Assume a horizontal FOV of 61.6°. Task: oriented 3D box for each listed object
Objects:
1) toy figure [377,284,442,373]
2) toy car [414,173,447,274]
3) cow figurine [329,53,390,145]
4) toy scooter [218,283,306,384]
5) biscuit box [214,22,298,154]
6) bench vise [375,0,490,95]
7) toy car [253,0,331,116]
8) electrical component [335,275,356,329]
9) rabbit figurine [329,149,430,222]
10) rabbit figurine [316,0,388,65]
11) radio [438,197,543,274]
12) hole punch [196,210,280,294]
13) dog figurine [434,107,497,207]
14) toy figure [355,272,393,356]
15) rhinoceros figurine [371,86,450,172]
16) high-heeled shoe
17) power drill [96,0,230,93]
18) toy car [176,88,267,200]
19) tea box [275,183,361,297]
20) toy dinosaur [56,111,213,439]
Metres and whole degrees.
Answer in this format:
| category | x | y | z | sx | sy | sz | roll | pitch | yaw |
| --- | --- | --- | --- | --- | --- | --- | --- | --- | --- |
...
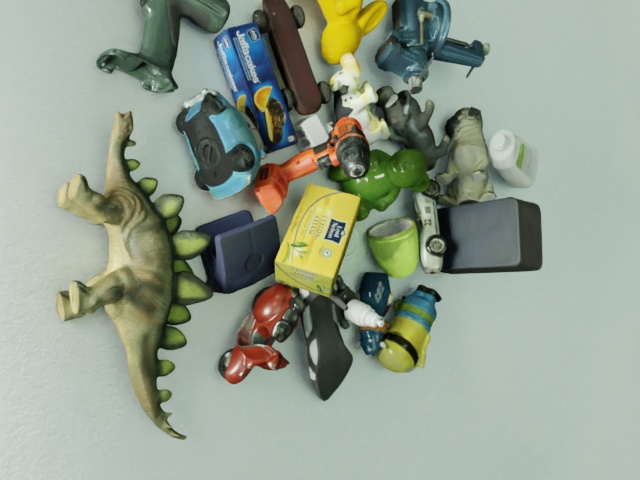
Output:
| category | x | y | z | sx | sy | sz | roll | pitch | yaw |
| --- | --- | --- | --- | --- | --- | --- | --- | --- | --- |
| toy figure | 0.170 | 0.169 | 1.036 | 0.089 | 0.082 | 0.180 | 38 | 71 | -31 |
| toy car | 0.213 | -0.034 | 1.053 | 0.056 | 0.073 | 0.201 | -5 | 74 | 8 |
| cow figurine | 0.055 | -0.243 | 0.964 | 0.098 | 0.068 | 0.167 | -23 | 111 | 9 |
| toy scooter | -0.078 | 0.148 | 0.839 | 0.075 | 0.135 | 0.184 | 43 | 66 | -24 |
| biscuit box | -0.104 | -0.240 | 0.869 | 0.063 | 0.059 | 0.202 | -27 | 104 | -31 |
| bench vise | 0.228 | -0.373 | 1.038 | 0.240 | 0.129 | 0.224 | 6 | 59 | -20 |
| toy car | -0.050 | -0.306 | 0.907 | 0.089 | 0.053 | 0.202 | -21 | 92 | -24 |
| electrical component | 0.039 | 0.115 | 0.984 | 0.063 | 0.021 | 0.094 | -38 | 109 | -28 |
| rabbit figurine | 0.128 | -0.107 | 0.950 | 0.159 | 0.170 | 0.121 | -12 | 89 | -37 |
| rabbit figurine | 0.034 | -0.401 | 0.950 | 0.162 | 0.122 | 0.173 | -23 | 116 | -41 |
| radio | 0.312 | -0.004 | 1.045 | 0.073 | 0.230 | 0.131 | 10 | 80 | -35 |
| hole punch | -0.121 | 0.019 | 0.842 | 0.142 | 0.092 | 0.115 | -26 | 107 | -35 |
| dog figurine | 0.319 | -0.165 | 1.138 | 0.172 | 0.121 | 0.190 | 69 | 32 | -52 |
| toy figure | 0.101 | 0.137 | 1.001 | 0.057 | 0.064 | 0.154 | 9 | 84 | -48 |
| rhinoceros figurine | 0.173 | -0.221 | 1.051 | 0.112 | 0.073 | 0.190 | -45 | 114 | -16 |
| high-heeled shoe | -0.011 | 0.155 | 0.943 | 0.086 | 0.145 | 0.248 | -11 | 124 | -36 |
| power drill | -0.252 | -0.330 | 0.768 | 0.232 | 0.086 | 0.207 | 21 | 70 | -34 |
| toy car | -0.143 | -0.149 | 0.828 | 0.103 | 0.109 | 0.161 | -26 | 93 | -54 |
| tea box | -0.002 | -0.003 | 0.881 | 0.098 | 0.068 | 0.170 | 15 | 55 | 6 |
| toy dinosaur | -0.251 | 0.061 | 0.746 | 0.198 | 0.105 | 0.470 | -2 | 95 | -37 |
